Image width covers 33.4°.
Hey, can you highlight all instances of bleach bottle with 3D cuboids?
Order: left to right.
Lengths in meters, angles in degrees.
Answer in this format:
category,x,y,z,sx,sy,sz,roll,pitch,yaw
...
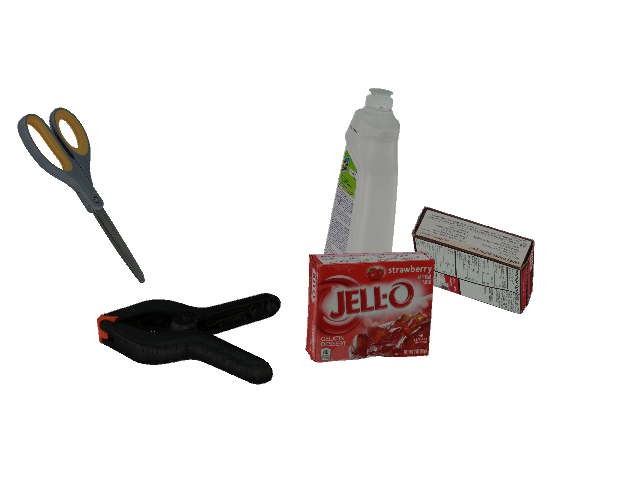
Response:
category,x,y,z,sx,sy,sz,roll,pitch,yaw
bleach bottle,0.054,-0.048,1.237,0.068,0.251,0.103,0,22,-23

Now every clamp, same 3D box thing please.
category,x,y,z,sx,sy,sz,roll,pitch,yaw
clamp,-0.116,0.080,0.990,0.171,0.039,0.120,9,27,7

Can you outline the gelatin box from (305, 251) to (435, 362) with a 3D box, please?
category,x,y,z,sx,sy,sz,roll,pitch,yaw
gelatin box,0.035,0.047,0.767,0.089,0.073,0.030,-1,14,-15

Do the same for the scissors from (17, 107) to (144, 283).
category,x,y,z,sx,sy,sz,roll,pitch,yaw
scissors,-0.232,-0.056,1.093,0.016,0.201,0.096,-25,27,27

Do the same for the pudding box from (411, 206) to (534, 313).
category,x,y,z,sx,sy,sz,roll,pitch,yaw
pudding box,0.147,0.020,1.023,0.114,0.039,0.090,17,-28,19
